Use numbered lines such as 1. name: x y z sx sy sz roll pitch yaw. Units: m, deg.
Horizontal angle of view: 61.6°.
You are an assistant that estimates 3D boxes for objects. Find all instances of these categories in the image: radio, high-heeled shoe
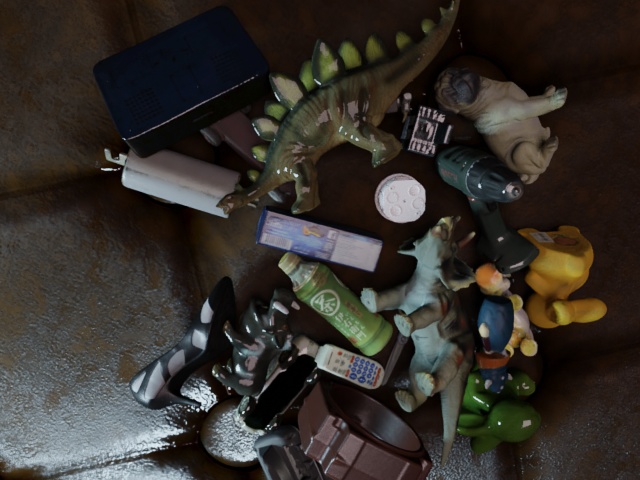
1. radio: -0.198 -0.231 0.780 0.230 0.073 0.131 -29 81 -9
2. high-heeled shoe: -0.233 0.169 0.909 0.145 0.086 0.248 13 84 21

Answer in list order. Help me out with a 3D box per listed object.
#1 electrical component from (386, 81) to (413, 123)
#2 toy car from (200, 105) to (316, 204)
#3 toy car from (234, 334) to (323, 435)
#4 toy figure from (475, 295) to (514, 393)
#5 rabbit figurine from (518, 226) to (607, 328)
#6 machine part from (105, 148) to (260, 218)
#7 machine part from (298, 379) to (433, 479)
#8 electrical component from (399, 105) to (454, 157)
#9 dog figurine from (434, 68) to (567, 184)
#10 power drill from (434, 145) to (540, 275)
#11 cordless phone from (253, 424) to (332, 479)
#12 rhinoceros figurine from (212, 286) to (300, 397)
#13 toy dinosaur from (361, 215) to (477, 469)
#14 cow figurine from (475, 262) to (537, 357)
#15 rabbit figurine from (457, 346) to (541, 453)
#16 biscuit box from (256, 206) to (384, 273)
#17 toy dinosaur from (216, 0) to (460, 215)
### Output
1. electrical component: 0.099 -0.224 0.852 0.102 0.045 0.078 -2 104 -4
2. toy car: -0.099 -0.144 0.848 0.202 0.053 0.089 39 81 -10
3. toy car: -0.068 0.254 0.934 0.073 0.056 0.201 37 98 -18
4. toy figure: 0.281 0.167 0.862 0.064 0.058 0.154 1 102 -3
5. rabbit figurine: 0.400 0.079 0.901 0.122 0.162 0.173 -4 120 -16
6. machine part: -0.213 -0.093 0.837 0.243 0.079 0.079 16 100 -8
7. machine part: 0.071 0.323 0.883 0.201 0.201 0.087 29 96 -10
8. electrical component: 0.162 -0.167 0.832 0.048 0.119 0.074 13 103 -8
9. dog figurine: 0.271 -0.181 0.859 0.191 0.121 0.172 6 98 8
10. power drill: 0.262 -0.045 0.823 0.086 0.232 0.207 -38 119 4
11. cordless phone: -0.012 0.382 0.961 0.184 0.089 0.146 -25 89 -16
12. rhinoceros figurine: -0.100 0.164 0.881 0.112 0.073 0.190 23 94 19
13. toy dinosaur: 0.195 0.150 0.878 0.192 0.131 0.404 -25 109 -27
14. cow figurine: 0.317 0.112 0.923 0.068 0.098 0.167 -19 92 22
15. rabbit figurine: 0.295 0.280 0.909 0.159 0.170 0.121 -42 102 4
16. biscuit box: -0.002 -0.003 0.881 0.203 0.063 0.059 15 101 -7
17. toy dinosaur: 0.037 -0.190 0.782 0.471 0.105 0.198 -34 94 1
